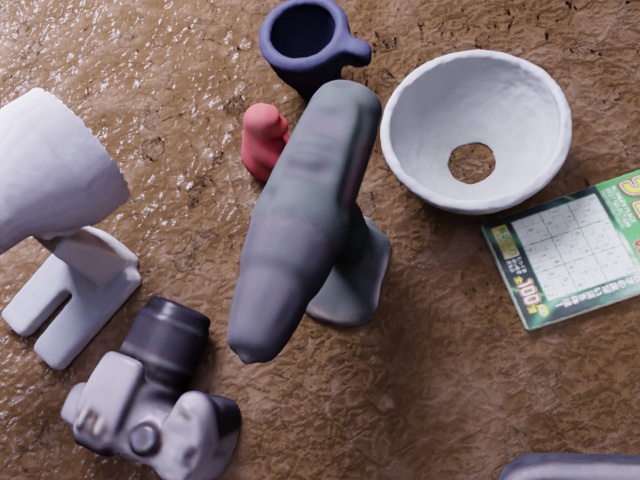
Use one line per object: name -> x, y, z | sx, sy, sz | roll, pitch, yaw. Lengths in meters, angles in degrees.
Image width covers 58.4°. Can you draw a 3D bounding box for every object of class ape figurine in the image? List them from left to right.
ape figurine -> -0.049, -0.103, 0.577 | 0.076, 0.092, 0.077 | -18, 67, 5

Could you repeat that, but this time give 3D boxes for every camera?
camera -> -0.140, 0.125, 0.505 | 0.143, 0.101, 0.137 | 16, 74, 17

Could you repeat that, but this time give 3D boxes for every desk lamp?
desk lamp -> -0.249, -0.002, 0.514 | 0.117, 0.214, 0.203 | 34, 79, 21

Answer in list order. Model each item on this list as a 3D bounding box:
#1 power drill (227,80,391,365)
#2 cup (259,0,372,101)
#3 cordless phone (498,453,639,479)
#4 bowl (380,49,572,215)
power drill -> 0.004, 0.002, 0.463 | 0.075, 0.209, 0.230 | 10, 72, 16
cup -> 0.004, -0.186, 0.596 | 0.117, 0.095, 0.092 | 19, 75, 18
cordless phone -> 0.192, 0.184, 0.367 | 0.147, 0.185, 0.094 | -7, 68, 9
bowl -> 0.143, -0.090, 0.542 | 0.167, 0.075, 0.167 | -4, 69, 10
